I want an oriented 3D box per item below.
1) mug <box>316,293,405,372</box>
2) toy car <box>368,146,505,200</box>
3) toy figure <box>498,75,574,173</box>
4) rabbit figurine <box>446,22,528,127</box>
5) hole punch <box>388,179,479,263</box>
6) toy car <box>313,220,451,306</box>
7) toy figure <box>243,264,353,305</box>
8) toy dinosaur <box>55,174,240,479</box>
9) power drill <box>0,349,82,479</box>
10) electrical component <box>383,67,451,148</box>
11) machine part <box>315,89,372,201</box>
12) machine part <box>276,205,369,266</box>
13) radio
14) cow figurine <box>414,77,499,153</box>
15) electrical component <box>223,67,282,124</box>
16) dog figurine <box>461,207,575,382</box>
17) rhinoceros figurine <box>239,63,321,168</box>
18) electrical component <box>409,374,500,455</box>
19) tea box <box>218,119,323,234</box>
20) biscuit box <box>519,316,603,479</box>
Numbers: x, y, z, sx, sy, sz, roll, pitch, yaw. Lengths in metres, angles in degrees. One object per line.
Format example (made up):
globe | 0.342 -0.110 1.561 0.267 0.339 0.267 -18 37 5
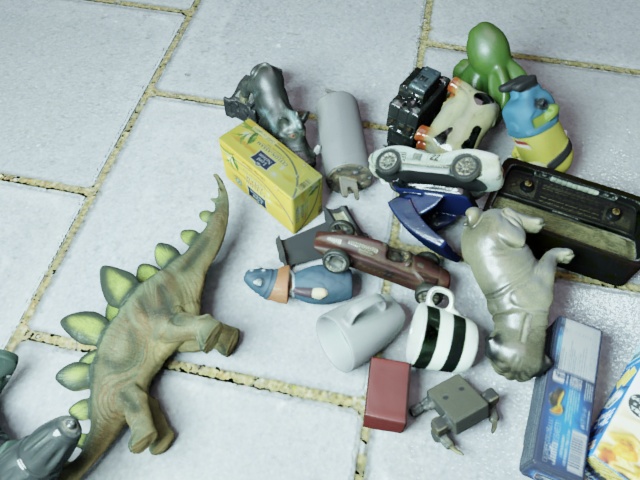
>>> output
mug | 0.060 0.107 0.711 0.107 0.109 0.081 -23 49 -31
toy car | 0.167 -0.102 0.789 0.202 0.073 0.056 10 73 31
toy figure | 0.347 -0.175 0.856 0.089 0.180 0.082 -20 25 14
rabbit figurine | 0.275 -0.278 0.918 0.121 0.170 0.159 -31 62 -18
hole punch | 0.160 -0.027 0.785 0.116 0.142 0.092 14 85 30
toy car | 0.090 0.027 0.755 0.202 0.053 0.089 22 38 -4
toy figure | -0.031 0.063 0.760 0.155 0.064 0.057 0 84 1
toy dinosaur | -0.213 0.105 0.706 0.199 0.105 0.471 24 61 15
power drill | -0.359 0.219 0.604 0.207 0.086 0.232 44 103 31
electrical component | 0.163 -0.221 0.903 0.058 0.134 0.115 30 63 16
machine part | 0.039 -0.165 0.900 0.079 0.079 0.243 -5 56 -3
machine part | -0.002 -0.002 0.818 0.139 0.039 0.084 -25 69 -18
radio | 0.368 -0.032 0.816 0.230 0.073 0.131 21 60 12
cow figurine | 0.219 -0.149 0.865 0.127 0.085 0.195 32 87 20
electrical component | -0.114 -0.265 0.981 0.075 0.047 0.119 25 60 14
dog figurine | 0.235 0.066 0.699 0.172 0.121 0.190 31 55 -2
rhinoceros figurine | -0.062 -0.198 0.892 0.073 0.112 0.190 -22 88 -36
electrical component | 0.175 0.217 0.674 0.102 0.045 0.078 -27 33 -20
tea box | -0.077 -0.100 0.845 0.170 0.098 0.068 39 64 24
biscuit box | 0.302 0.200 0.672 0.059 0.062 0.203 20 59 11
